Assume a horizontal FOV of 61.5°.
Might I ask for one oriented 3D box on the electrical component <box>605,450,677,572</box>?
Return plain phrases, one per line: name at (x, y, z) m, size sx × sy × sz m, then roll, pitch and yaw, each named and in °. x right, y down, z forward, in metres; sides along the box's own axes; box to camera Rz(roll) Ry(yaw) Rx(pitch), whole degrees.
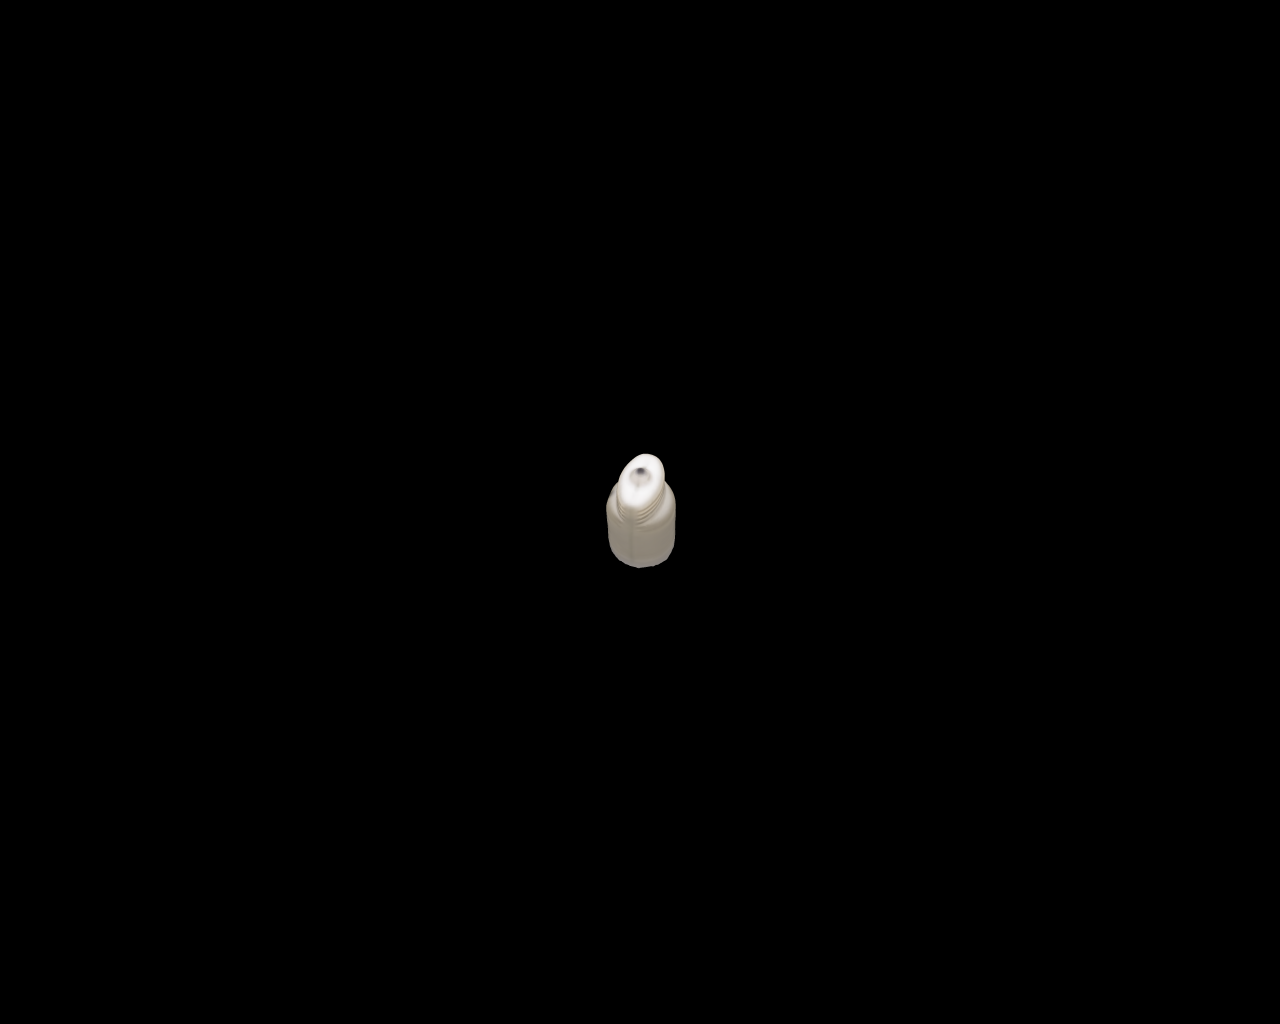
electrical component at (0.001, -0.003, 0.650) m, size 0.043 × 0.043 × 0.080 m, roll 0°, pitch -33°, yaw 0°
